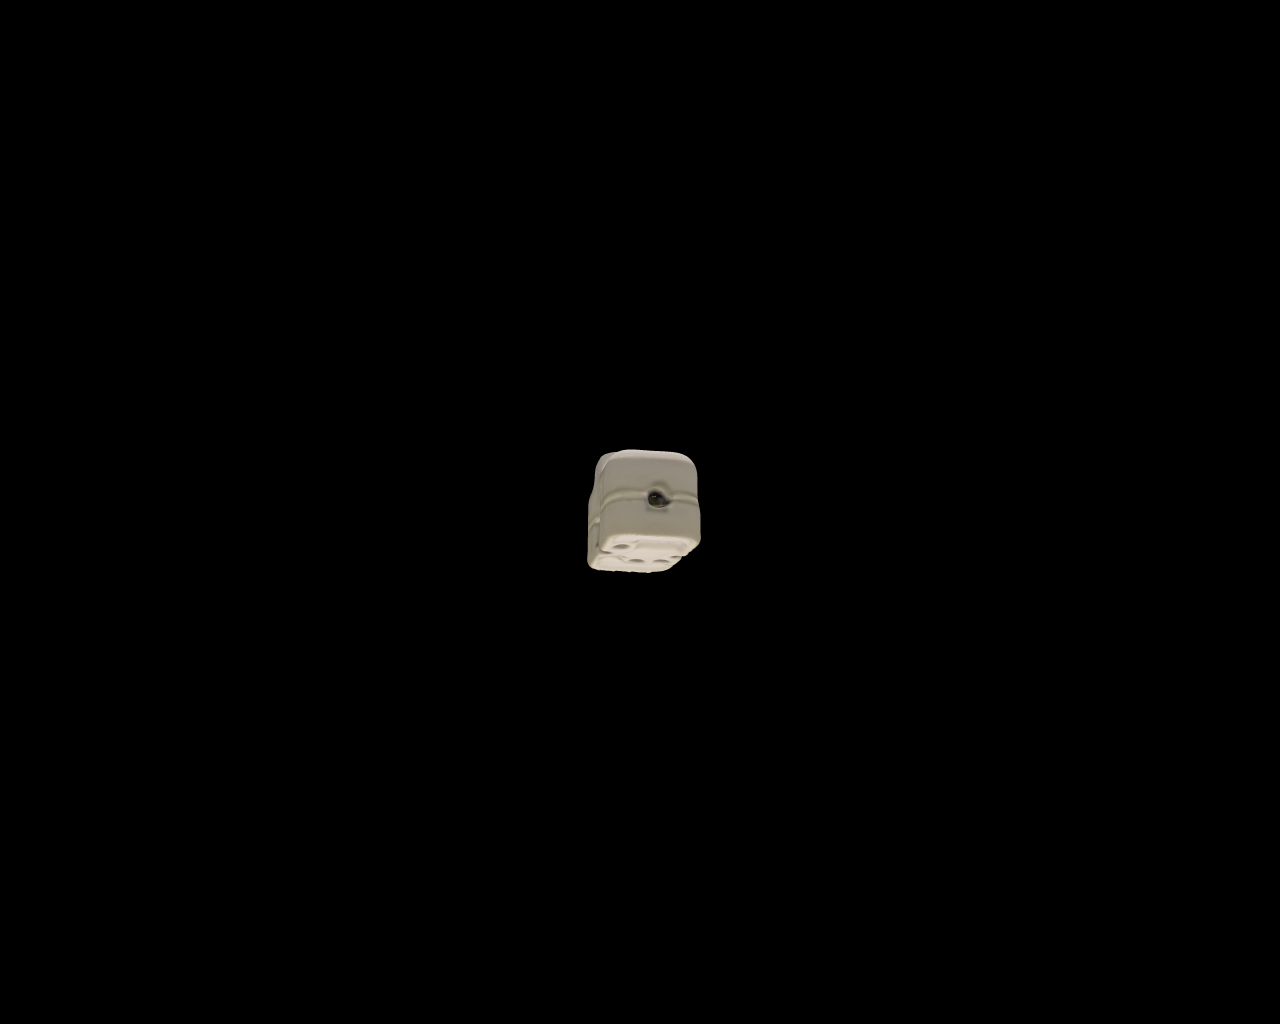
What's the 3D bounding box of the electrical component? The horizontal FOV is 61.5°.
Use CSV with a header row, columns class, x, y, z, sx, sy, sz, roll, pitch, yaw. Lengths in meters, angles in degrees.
class,x,y,z,sx,sy,sz,roll,pitch,yaw
electrical component,0.001,-0.003,0.650,0.054,0.059,0.095,3,-16,-11
